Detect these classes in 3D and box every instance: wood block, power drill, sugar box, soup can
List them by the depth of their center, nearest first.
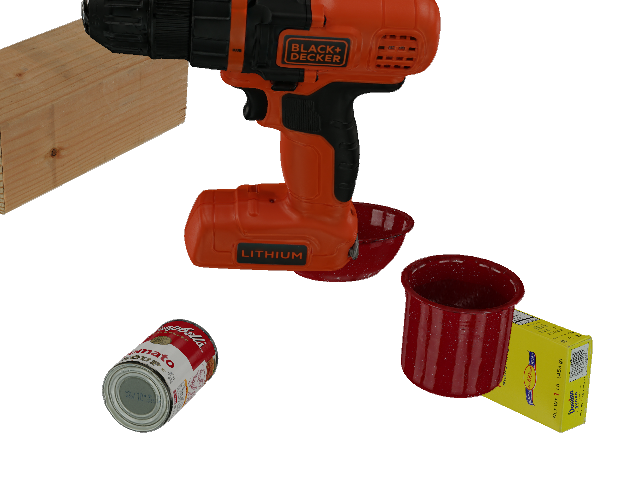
[{"bbox_3d":[-0.037,-0.064,0.598,0.184,0.057,0.188,3,-44,-6],"label":"power drill"},{"bbox_3d":[-0.215,-0.117,0.905,0.090,0.091,0.205,31,43,25],"label":"wood block"},{"bbox_3d":[-0.142,0.120,0.953,0.069,0.068,0.102,0,17,19],"label":"soup can"},{"bbox_3d":[0.189,0.117,1.080,0.048,0.093,0.177,-12,21,-40],"label":"sugar box"}]

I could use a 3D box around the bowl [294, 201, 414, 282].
[{"bbox_3d":[0.017,0.004,1.110,0.162,0.055,0.162,0,16,0],"label":"bowl"}]

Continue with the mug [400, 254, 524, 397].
[{"bbox_3d":[0.099,0.062,0.830,0.093,0.081,0.117,-11,29,-27],"label":"mug"}]
